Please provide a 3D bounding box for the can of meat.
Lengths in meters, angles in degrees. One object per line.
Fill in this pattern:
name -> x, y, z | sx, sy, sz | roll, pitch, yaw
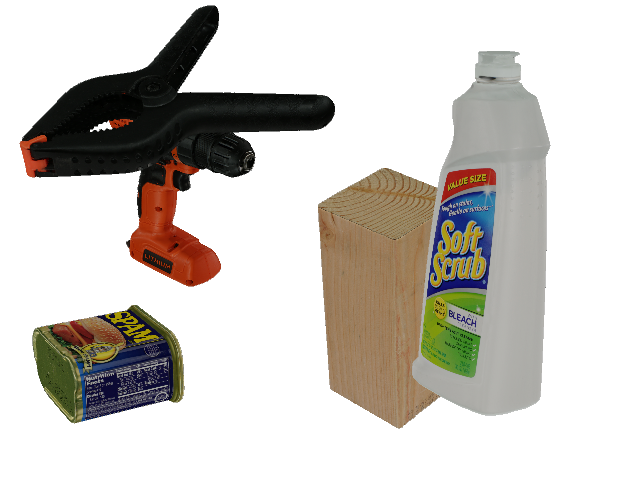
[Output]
can of meat -> -0.164, 0.093, 0.813 | 0.083, 0.057, 0.102 | -10, 20, -30

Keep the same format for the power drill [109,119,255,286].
power drill -> -0.142, -0.049, 1.112 | 0.185, 0.188, 0.057 | 25, 36, 32

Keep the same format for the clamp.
clamp -> -0.106, -0.091, 0.749 | 0.209, 0.036, 0.165 | -33, 52, -30

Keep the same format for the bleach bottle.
bleach bottle -> 0.116, -0.009, 0.764 | 0.068, 0.251, 0.103 | -9, 18, -30

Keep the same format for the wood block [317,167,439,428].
wood block -> 0.064, 0.053, 0.964 | 0.091, 0.206, 0.090 | 26, 43, 38
